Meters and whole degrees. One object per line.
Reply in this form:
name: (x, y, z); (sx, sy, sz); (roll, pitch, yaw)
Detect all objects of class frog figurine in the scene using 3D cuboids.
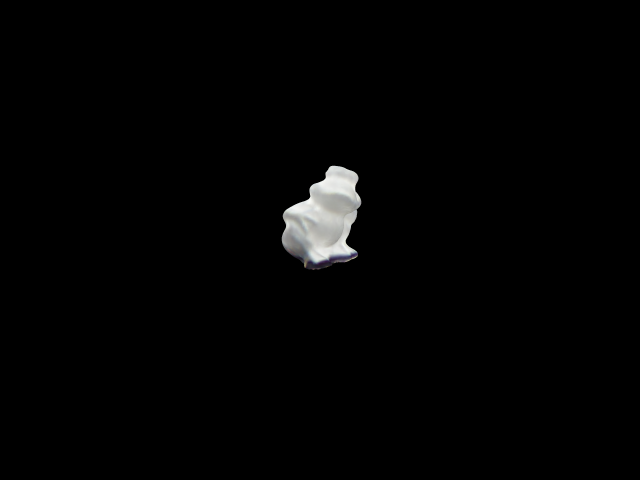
frog figurine: (0.003, -0.043, 0.850); (0.138, 0.158, 0.123); (-4, 9, -27)
